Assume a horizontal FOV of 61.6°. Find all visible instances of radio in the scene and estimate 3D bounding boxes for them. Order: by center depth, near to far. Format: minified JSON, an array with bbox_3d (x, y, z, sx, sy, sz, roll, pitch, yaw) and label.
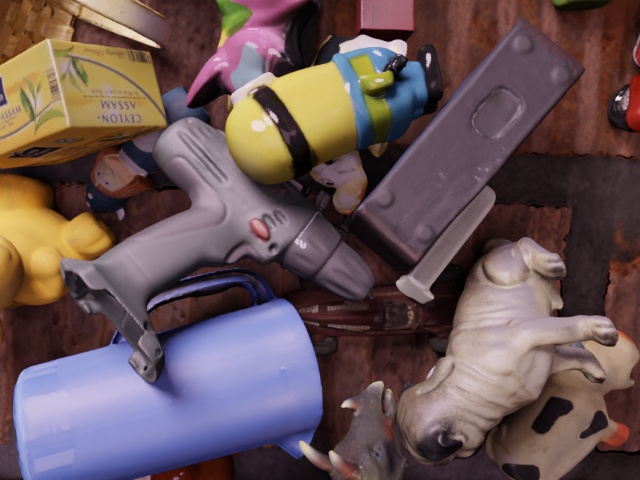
[{"bbox_3d":[0.125,-0.078,0.491,0.073,0.131,0.229,40,88,3],"label":"radio"}]

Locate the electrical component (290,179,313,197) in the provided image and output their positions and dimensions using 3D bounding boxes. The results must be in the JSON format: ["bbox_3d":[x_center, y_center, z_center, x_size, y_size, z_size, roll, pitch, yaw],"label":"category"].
[{"bbox_3d":[-0.074,-0.056,0.536,0.119,0.048,0.075,33,95,-6],"label":"electrical component"}]

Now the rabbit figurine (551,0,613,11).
[{"bbox_3d":[0.212,-0.308,0.480,0.170,0.121,0.159,6,91,-6],"label":"rabbit figurine"}]

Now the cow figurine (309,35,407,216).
[{"bbox_3d":[0.020,-0.112,0.517,0.098,0.068,0.167,16,86,5],"label":"cow figurine"}]

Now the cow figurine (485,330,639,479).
[{"bbox_3d":[0.255,0.172,0.569,0.127,0.085,0.195,39,95,-13],"label":"cow figurine"}]

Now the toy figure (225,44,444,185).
[{"bbox_3d":[0.012,-0.104,0.435,0.180,0.089,0.082,-14,135,-5],"label":"toy figure"}]

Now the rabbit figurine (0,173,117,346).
[{"bbox_3d":[-0.289,0.022,0.476,0.122,0.173,0.162,44,89,-11],"label":"rabbit figurine"}]

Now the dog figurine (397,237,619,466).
[{"bbox_3d":[0.138,0.094,0.494,0.191,0.172,0.121,-24,128,0],"label":"dog figurine"}]

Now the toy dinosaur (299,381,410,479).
[{"bbox_3d":[0.005,0.338,0.514,0.192,0.131,0.404,15,109,-31],"label":"toy dinosaur"}]

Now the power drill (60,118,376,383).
[{"bbox_3d":[-0.082,0.018,0.445,0.232,0.086,0.207,47,63,-1],"label":"power drill"}]

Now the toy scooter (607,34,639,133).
[{"bbox_3d":[0.350,-0.188,0.496,0.075,0.135,0.183,24,95,-4],"label":"toy scooter"}]

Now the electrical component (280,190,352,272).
[{"bbox_3d":[-0.001,-0.002,0.561,0.063,0.021,0.094,30,95,-7],"label":"electrical component"}]

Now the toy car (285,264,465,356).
[{"bbox_3d":[0.065,0.074,0.560,0.202,0.053,0.089,-1,101,-4],"label":"toy car"}]

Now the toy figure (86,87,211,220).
[{"bbox_3d":[-0.177,-0.083,0.526,0.154,0.057,0.064,-42,59,5],"label":"toy figure"}]

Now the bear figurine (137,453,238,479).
[{"bbox_3d":[-0.178,0.232,0.532,0.196,0.131,0.120,2,63,4],"label":"bear figurine"}]

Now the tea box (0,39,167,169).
[{"bbox_3d":[-0.228,-0.108,0.460,0.170,0.098,0.068,-7,98,35],"label":"tea box"}]

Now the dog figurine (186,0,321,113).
[{"bbox_3d":[-0.068,-0.223,0.485,0.192,0.108,0.219,35,107,13],"label":"dog figurine"}]
